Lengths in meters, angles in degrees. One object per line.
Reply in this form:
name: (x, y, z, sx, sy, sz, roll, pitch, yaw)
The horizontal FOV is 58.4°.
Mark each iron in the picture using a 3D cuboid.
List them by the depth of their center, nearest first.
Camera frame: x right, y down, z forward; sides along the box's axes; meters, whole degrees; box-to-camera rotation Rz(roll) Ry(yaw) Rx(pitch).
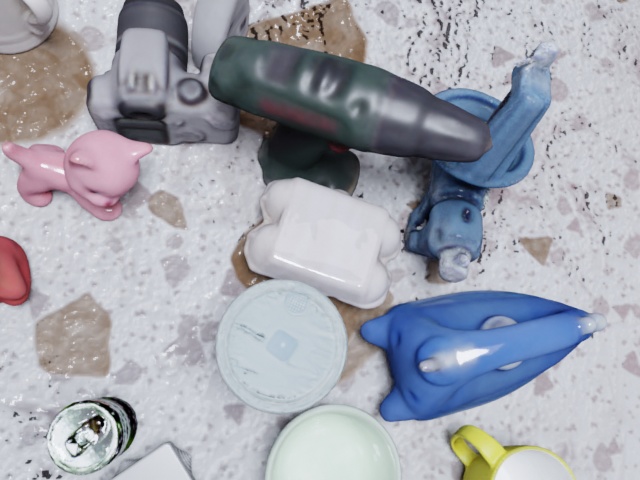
iron: (0.178, 0.095, 0.544, 0.258, 0.141, 0.118, -12, 80, -13)

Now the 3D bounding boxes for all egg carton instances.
egg carton: (0.005, 0.002, 0.570, 0.150, 0.069, 0.107, 18, 75, -6)

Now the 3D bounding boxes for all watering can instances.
watering can: (-0.315, -0.262, 0.504, 0.173, 0.194, 0.101, 18, 75, -6)

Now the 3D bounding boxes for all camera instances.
camera: (-0.149, -0.173, 0.564, 0.143, 0.100, 0.137, 1, 77, -10)

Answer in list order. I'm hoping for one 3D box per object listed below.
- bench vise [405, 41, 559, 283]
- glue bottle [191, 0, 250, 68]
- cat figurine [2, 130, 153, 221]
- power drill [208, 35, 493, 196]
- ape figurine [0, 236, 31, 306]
bench vise: (0.160, -0.069, 0.537, 0.121, 0.219, 0.207, -3, 78, -11)
glue bottle: (-0.094, -0.230, 0.549, 0.037, 0.173, 0.078, 28, 74, -3)
cat figurine: (-0.217, -0.066, 0.518, 0.128, 0.117, 0.067, 10, 76, -8)
power drill: (0.013, -0.096, 0.521, 0.230, 0.208, 0.076, 20, 74, -5)
ape figurine: (-0.294, 0.028, 0.495, 0.078, 0.092, 0.076, 30, 74, -3)
